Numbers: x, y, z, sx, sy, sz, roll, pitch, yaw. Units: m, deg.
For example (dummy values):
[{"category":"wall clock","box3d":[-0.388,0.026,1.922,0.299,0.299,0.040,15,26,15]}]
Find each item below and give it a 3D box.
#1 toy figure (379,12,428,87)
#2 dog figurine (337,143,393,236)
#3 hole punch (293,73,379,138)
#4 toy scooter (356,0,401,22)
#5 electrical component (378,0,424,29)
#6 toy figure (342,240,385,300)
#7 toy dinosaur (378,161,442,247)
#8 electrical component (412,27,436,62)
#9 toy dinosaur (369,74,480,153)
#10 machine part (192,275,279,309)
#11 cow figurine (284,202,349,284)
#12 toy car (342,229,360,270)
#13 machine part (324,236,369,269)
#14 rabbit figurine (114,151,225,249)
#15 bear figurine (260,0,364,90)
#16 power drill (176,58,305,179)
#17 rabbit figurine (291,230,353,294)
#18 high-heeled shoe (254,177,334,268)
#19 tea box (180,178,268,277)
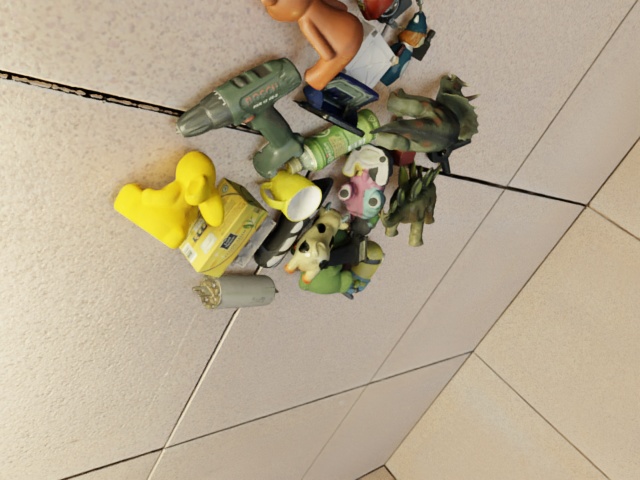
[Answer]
[{"category":"toy figure","box3d":[0.168,-0.386,1.087,0.057,0.064,0.154,27,110,-32]},{"category":"dog figurine","box3d":[0.116,-0.112,1.287,0.219,0.109,0.191,47,58,-74]},{"category":"hole punch","box3d":[0.035,-0.260,1.015,0.142,0.116,0.092,14,103,-38]},{"category":"toy scooter","box3d":[0.106,-0.472,0.907,0.135,0.075,0.183,10,116,-51]},{"category":"electrical component","box3d":[0.152,-0.448,1.011,0.102,0.045,0.078,-39,148,-10]},{"category":"toy figure","box3d":[0.116,0.084,1.532,0.089,0.082,0.180,11,121,-55]},{"category":"toy dinosaur","box3d":[0.222,-0.092,1.325,0.471,0.105,0.198,-45,144,-57]},{"category":"electrical component","box3d":[0.206,-0.407,1.138,0.063,0.021,0.094,5,122,-51]},{"category":"toy dinosaur","box3d":[0.236,-0.245,1.142,0.405,0.192,0.131,-54,153,-55]},{"category":"machine part","box3d":[-0.186,0.118,1.232,0.243,0.079,0.079,6,122,-50]},{"category":"cow figurine","box3d":[-0.003,-0.004,1.217,0.127,0.085,0.195,-45,-167,31]},{"category":"toy car","box3d":[0.078,0.026,1.442,0.089,0.053,0.202,-34,152,-58]},{"category":"machine part","box3d":[0.061,0.035,1.295,0.139,0.039,0.084,-17,122,-29]},{"category":"rabbit figurine","box3d":[-0.238,-0.078,0.915,0.173,0.163,0.121,-56,138,-16]},{"category":"bear figurine","box3d":[-0.029,-0.354,0.871,0.195,0.120,0.132,23,155,-29]},{"category":"power drill","box3d":[-0.122,-0.203,0.959,0.232,0.086,0.207,-38,140,-6]},{"category":"rabbit figurine","box3d":[0.004,0.039,1.349,0.159,0.121,0.170,0,115,-36]},{"category":"high-heeled shoe","box3d":[-0.052,-0.030,1.217,0.249,0.086,0.145,-36,148,-3]},{"category":"tea box","box3d":[-0.192,-0.023,1.052,0.169,0.098,0.068,-50,147,11]}]
